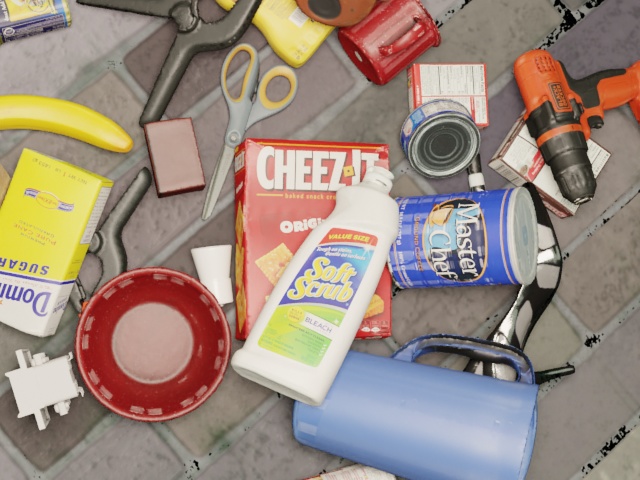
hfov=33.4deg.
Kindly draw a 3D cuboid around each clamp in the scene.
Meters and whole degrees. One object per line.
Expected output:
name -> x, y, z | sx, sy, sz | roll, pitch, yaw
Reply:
clamp -> -0.234, -0.004, 1.138 | 0.120, 0.039, 0.171 | -6, 91, 6
clamp -> -0.143, -0.226, 1.149 | 0.210, 0.036, 0.164 | -20, 92, 11

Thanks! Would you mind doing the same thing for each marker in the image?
marker -> 0.183, -0.044, 1.219 | 0.020, 0.020, 0.121 | -9, 87, -10

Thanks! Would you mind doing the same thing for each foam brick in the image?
foam brick -> -0.157, -0.089, 1.153 | 0.051, 0.053, 0.078 | -12, 89, -10

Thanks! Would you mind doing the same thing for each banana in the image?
banana -> -0.300, -0.123, 1.136 | 0.197, 0.037, 0.069 | -1, 66, -13

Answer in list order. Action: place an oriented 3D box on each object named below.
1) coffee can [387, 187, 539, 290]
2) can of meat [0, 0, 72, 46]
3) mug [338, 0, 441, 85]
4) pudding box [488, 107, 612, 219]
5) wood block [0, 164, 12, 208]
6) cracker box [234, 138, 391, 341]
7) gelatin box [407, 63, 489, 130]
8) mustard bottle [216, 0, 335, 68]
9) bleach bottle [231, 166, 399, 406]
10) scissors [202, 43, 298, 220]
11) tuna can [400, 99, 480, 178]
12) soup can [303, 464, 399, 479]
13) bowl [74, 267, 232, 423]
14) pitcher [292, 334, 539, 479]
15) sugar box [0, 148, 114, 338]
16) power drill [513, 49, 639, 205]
coffee can -> 0.152, -0.001, 1.137 | 0.140, 0.102, 0.103 | -4, 85, 25
can of meat -> -0.319, -0.268, 1.140 | 0.084, 0.057, 0.102 | -17, 89, -12
mug -> 0.078, -0.223, 1.172 | 0.081, 0.117, 0.093 | -40, 114, -5
pudding box -> 0.265, -0.093, 1.227 | 0.113, 0.039, 0.090 | 36, 78, -7
wood block -> -0.363, -0.045, 1.038 | 0.090, 0.206, 0.090 | 22, 82, -8
cracker box -> -0.008, 0.001, 1.153 | 0.164, 0.072, 0.214 | 1, 85, -15
gelatin box -> 0.146, -0.163, 1.218 | 0.089, 0.030, 0.073 | -2, 85, -11
mustard bottle -> -0.067, -0.286, 1.180 | 0.191, 0.058, 0.096 | 40, 86, -4
bleach bottle -> 0.007, 0.035, 1.082 | 0.102, 0.068, 0.250 | 22, 73, 7
scissors -> -0.076, -0.118, 1.186 | 0.096, 0.016, 0.202 | 5, 85, -9
tuna can -> 0.134, -0.112, 1.186 | 0.086, 0.034, 0.086 | -6, 126, -8
soup can -> 0.032, 0.277, 1.145 | 0.102, 0.068, 0.068 | -15, 88, -10
bowl -> -0.177, 0.110, 1.131 | 0.162, 0.055, 0.162 | 1, 86, -9
pitcher -> 0.103, 0.178, 1.110 | 0.243, 0.149, 0.145 | 13, 108, 14
sugar box -> -0.290, 0.003, 1.102 | 0.093, 0.048, 0.176 | 22, 92, 7
power drill -> 0.320, -0.133, 1.196 | 0.187, 0.057, 0.184 | -8, 72, -25
